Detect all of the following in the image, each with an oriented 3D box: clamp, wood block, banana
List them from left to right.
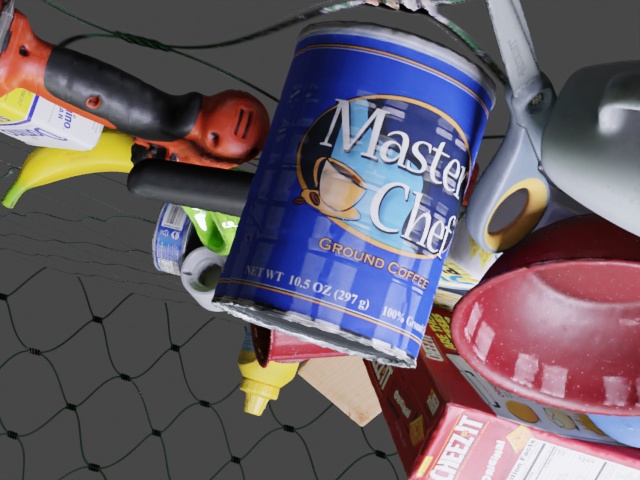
[{"bbox_3d":[-0.149,-0.057,0.831,0.198,0.069,0.037,0,173,11],"label":"banana"},{"bbox_3d":[0.007,-0.007,0.645,0.210,0.036,0.164,-8,142,34],"label":"clamp"},{"bbox_3d":[0.062,0.094,1.022,0.091,0.090,0.206,39,152,4],"label":"wood block"}]

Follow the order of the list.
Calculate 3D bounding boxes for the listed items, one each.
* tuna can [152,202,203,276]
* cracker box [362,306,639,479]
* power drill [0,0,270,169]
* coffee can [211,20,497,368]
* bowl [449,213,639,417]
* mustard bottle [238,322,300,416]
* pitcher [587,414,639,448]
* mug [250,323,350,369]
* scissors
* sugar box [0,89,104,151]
[{"bbox_3d":[-0.131,-0.007,1.046,0.034,0.086,0.086,14,171,13],"label":"tuna can"},{"bbox_3d":[0.150,0.131,0.773,0.213,0.072,0.164,18,-162,-16],"label":"cracker box"},{"bbox_3d":[-0.144,-0.087,0.691,0.187,0.057,0.185,18,168,-25],"label":"power drill"},{"bbox_3d":[0.017,-0.020,0.516,0.103,0.140,0.103,17,171,3],"label":"coffee can"},{"bbox_3d":[0.151,0.034,0.562,0.162,0.055,0.162,9,147,6],"label":"bowl"},{"bbox_3d":[-0.043,0.089,1.118,0.058,0.191,0.096,22,170,-25],"label":"mustard bottle"},{"bbox_3d":[0.272,0.068,0.618,0.149,0.145,0.243,-8,177,-22],"label":"pitcher"},{"bbox_3d":[-0.014,0.068,0.913,0.081,0.093,0.117,-2,136,-15],"label":"mug"},{"bbox_3d":[0.078,-0.046,0.458,0.201,0.096,0.016,26,-158,-54],"label":"scissors"},{"bbox_3d":[-0.245,-0.113,0.751,0.094,0.048,0.176,9,167,41],"label":"sugar box"}]
